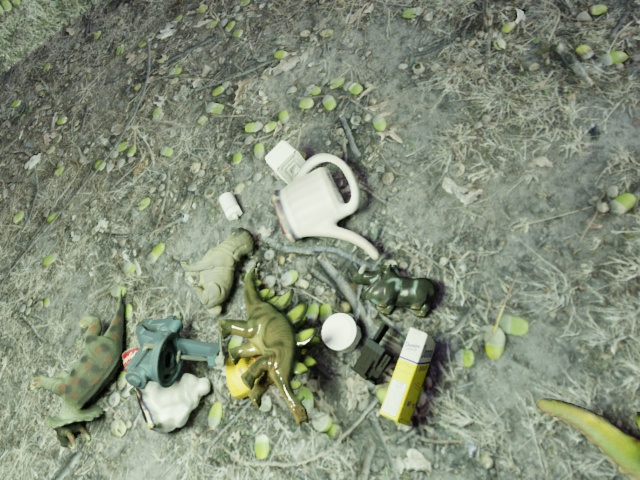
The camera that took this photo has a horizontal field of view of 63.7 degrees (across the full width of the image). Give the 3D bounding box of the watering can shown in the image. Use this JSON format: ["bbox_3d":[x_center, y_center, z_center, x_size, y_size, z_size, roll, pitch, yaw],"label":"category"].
[{"bbox_3d":[0.004,-0.064,1.262,0.223,0.355,0.102,-26,-33,11],"label":"watering can"}]

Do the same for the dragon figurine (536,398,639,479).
[{"bbox_3d":[0.549,0.400,0.792,0.410,0.246,0.121,3,-15,27],"label":"dragon figurine"}]

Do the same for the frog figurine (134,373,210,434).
[{"bbox_3d":[-0.339,0.372,1.214,0.161,0.120,0.139,-18,32,-29],"label":"frog figurine"}]
